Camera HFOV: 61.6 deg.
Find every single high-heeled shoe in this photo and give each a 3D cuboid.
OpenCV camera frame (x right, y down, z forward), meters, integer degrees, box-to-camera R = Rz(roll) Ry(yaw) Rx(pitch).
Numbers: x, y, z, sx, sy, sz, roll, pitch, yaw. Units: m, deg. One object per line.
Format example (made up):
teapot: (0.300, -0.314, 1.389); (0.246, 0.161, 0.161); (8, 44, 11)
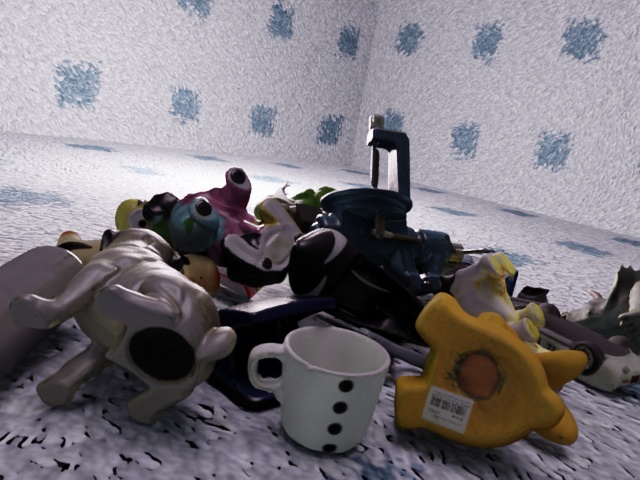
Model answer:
high-heeled shoe: (0.059, 0.067, 0.582); (0.145, 0.086, 0.248); (32, -1, 24)

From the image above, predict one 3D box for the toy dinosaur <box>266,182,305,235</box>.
toy dinosaur: (-0.002, -0.003, 0.871); (0.198, 0.105, 0.472); (5, 28, -35)

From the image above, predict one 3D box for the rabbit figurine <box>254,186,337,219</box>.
rabbit figurine: (-0.061, -0.062, 1.116); (0.170, 0.121, 0.159); (6, 6, -28)

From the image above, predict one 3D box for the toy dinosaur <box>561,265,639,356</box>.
toy dinosaur: (0.482, 0.041, 0.690); (0.131, 0.404, 0.192); (38, 38, 7)

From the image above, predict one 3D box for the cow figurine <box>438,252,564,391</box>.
cow figurine: (0.204, 0.104, 0.617); (0.098, 0.167, 0.068); (-33, -12, 33)

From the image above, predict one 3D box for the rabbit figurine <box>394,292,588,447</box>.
rabbit figurine: (0.158, 0.120, 0.500); (0.163, 0.122, 0.173); (8, -8, 14)

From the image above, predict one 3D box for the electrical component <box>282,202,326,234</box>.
electrical component: (-0.013, -0.027, 0.749); (0.094, 0.021, 0.063); (13, 25, -21)

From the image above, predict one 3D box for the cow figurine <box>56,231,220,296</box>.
cow figurine: (-0.215, 0.039, 0.624); (0.195, 0.085, 0.127); (4, 16, -11)

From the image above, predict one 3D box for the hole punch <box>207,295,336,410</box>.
hole punch: (-0.056, 0.091, 0.519); (0.116, 0.092, 0.142); (16, 17, 42)

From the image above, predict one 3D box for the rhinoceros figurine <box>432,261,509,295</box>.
rhinoceros figurine: (0.198, 0.057, 0.836); (0.191, 0.073, 0.112); (13, -8, 37)

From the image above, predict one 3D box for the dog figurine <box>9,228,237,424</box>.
dog figurine: (-0.139, 0.046, 0.471); (0.172, 0.121, 0.191); (11, 27, 3)

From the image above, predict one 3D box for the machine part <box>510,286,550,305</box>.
machine part: (0.334, 0.104, 0.862); (0.084, 0.039, 0.139); (3, 8, 28)

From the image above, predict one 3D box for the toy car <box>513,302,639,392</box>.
toy car: (0.319, 0.131, 0.700); (0.073, 0.056, 0.202); (-3, 15, -24)

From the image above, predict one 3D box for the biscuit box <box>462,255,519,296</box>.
biscuit box: (0.238, 0.058, 0.947); (0.203, 0.062, 0.059); (11, 13, 7)

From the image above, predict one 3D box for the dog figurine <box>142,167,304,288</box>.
dog figurine: (-0.147, 0.000, 0.730); (0.191, 0.108, 0.219); (45, -36, -15)

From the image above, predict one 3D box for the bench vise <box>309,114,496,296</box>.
bench vise: (0.096, -0.049, 0.710); (0.224, 0.240, 0.129); (4, -14, -9)

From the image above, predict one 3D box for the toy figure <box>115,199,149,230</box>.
toy figure: (-0.259, -0.032, 0.929); (0.180, 0.082, 0.089); (-6, 8, -37)

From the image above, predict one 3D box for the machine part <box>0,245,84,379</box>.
machine part: (-0.269, 0.064, 0.459); (0.079, 0.079, 0.243); (10, 16, -1)
